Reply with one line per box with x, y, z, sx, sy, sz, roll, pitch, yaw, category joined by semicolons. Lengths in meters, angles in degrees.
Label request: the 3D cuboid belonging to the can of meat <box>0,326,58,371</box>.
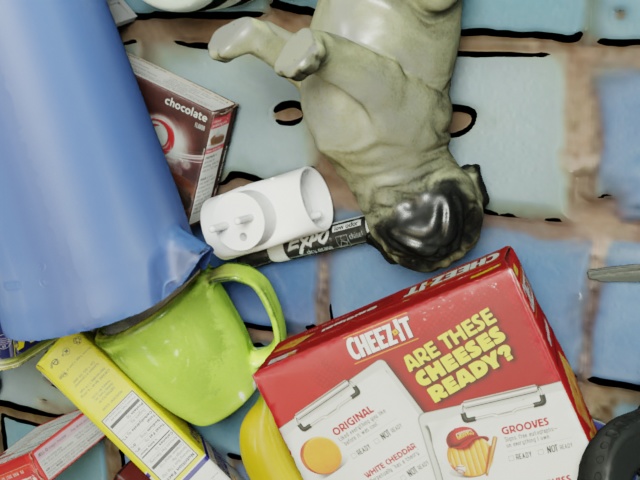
-0.223;0.035;0.783;0.057;0.102;0.084;10;112;23;can of meat

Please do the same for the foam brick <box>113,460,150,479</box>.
-0.139;0.210;0.842;0.051;0.052;0.078;34;122;10;foam brick

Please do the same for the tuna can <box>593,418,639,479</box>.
0.164;0.157;0.684;0.086;0.033;0.086;9;113;22;tuna can

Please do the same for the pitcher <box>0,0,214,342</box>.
-0.175;-0.067;0.655;0.145;0.149;0.243;-161;53;-70;pitcher

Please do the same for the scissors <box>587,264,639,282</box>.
0.257;0.025;0.590;0.096;0.016;0.202;37;148;-26;scissors

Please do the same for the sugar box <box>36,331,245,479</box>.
-0.125;0.138;0.782;0.176;0.093;0.048;41;83;3;sugar box

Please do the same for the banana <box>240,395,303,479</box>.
0.001;0.192;0.775;0.070;0.037;0.198;-40;90;33;banana

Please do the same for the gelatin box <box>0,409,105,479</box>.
-0.218;0.169;0.841;0.073;0.089;0.030;-25;98;31;gelatin box

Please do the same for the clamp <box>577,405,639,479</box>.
0.189;0.110;0.589;0.120;0.171;0.039;59;146;6;clamp

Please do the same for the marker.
-0.005;0.001;0.711;0.121;0.020;0.020;-13;104;30;marker

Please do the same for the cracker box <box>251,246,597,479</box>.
0.082;0.133;0.634;0.164;0.072;0.213;-24;97;14;cracker box

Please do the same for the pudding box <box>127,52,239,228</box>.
-0.118;-0.071;0.724;0.113;0.039;0.090;25;119;16;pudding box
